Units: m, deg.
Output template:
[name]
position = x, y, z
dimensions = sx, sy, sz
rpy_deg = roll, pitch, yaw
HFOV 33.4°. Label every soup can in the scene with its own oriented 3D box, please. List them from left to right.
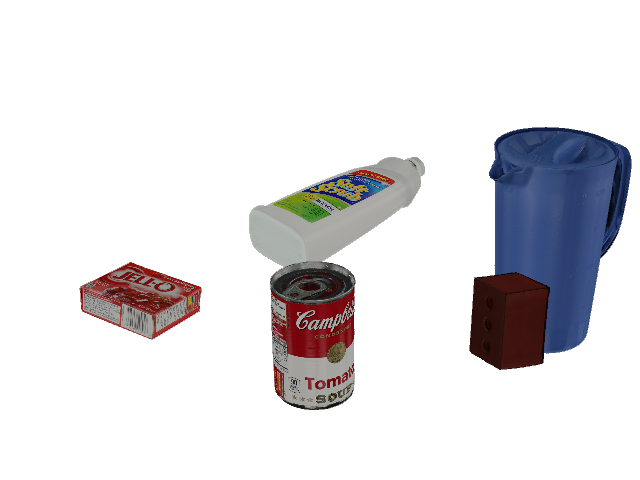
[soup can]
position = -0.006, 0.077, 0.866
dimensions = 0.068, 0.102, 0.068
rpy_deg = -1, 25, 0

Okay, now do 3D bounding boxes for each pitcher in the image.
[pitcher]
position = 0.268, -0.001, 1.216
dimensions = 0.149, 0.243, 0.144
rpy_deg = 6, 27, 15

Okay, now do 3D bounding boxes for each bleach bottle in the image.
[bleach bottle]
position = 0.034, -0.049, 1.338
dimensions = 0.103, 0.068, 0.250
rpy_deg = 28, 44, 35

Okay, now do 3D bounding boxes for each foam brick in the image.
[foam brick]
position = 0.176, 0.075, 1.000
dimensions = 0.051, 0.078, 0.053
rpy_deg = -8, 18, -27

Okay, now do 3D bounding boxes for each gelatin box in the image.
[gelatin box]
position = -0.169, 0.054, 1.003
dimensions = 0.089, 0.030, 0.073
rpy_deg = 18, 26, 26
